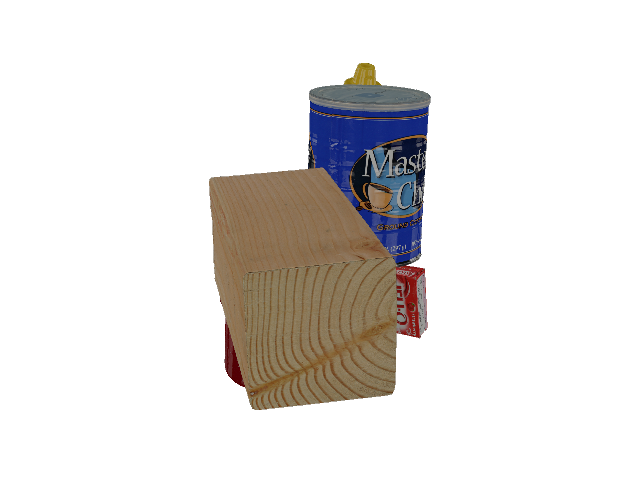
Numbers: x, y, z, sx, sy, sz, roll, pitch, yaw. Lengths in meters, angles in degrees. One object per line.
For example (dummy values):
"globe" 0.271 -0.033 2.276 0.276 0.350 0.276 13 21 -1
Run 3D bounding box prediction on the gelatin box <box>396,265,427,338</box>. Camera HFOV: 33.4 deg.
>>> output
"gelatin box" 0.094 0.073 1.335 0.073 0.089 0.030 10 31 28

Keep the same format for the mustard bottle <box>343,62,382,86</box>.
"mustard bottle" 0.036 -0.097 1.141 0.096 0.192 0.058 -6 32 -22

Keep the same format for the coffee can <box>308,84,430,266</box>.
"coffee can" 0.039 -0.057 0.917 0.103 0.140 0.103 2 16 -1

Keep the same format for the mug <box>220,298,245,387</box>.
"mug" -0.042 0.095 1.017 0.117 0.081 0.093 24 32 37

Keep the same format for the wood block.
"wood block" -0.018 0.023 0.713 0.090 0.090 0.206 -5 20 -10
